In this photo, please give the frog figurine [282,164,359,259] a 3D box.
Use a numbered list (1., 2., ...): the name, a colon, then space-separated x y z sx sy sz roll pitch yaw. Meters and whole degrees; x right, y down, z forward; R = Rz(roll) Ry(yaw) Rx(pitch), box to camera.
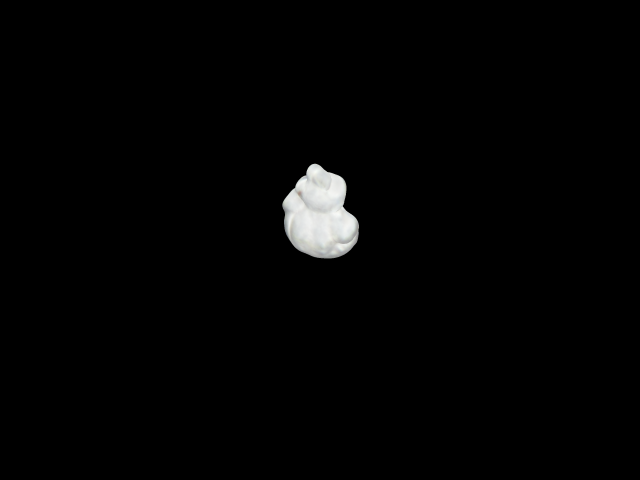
1. frog figurine: 0.003 -0.043 0.850 0.138 0.124 0.156 38 -18 15
